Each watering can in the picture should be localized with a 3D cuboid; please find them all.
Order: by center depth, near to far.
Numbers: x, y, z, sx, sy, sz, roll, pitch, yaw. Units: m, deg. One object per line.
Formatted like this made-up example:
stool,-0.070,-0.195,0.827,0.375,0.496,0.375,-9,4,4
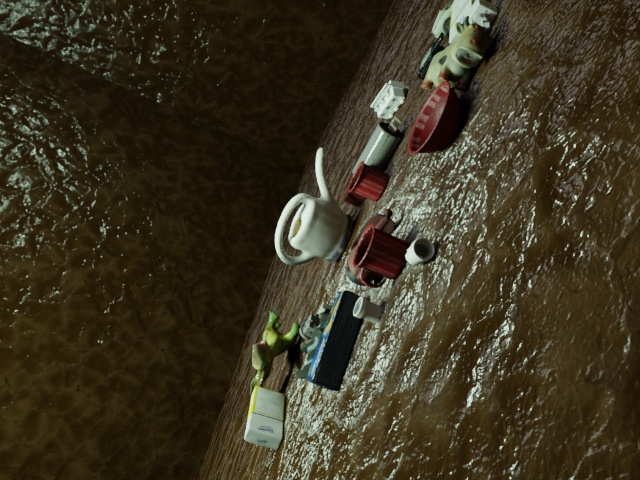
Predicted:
watering can,0.005,-0.076,1.511,0.223,0.347,0.105,24,2,-28

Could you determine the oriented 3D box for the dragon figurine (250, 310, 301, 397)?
dragon figurine,-0.157,0.359,1.566,0.122,0.247,0.402,24,-25,10
